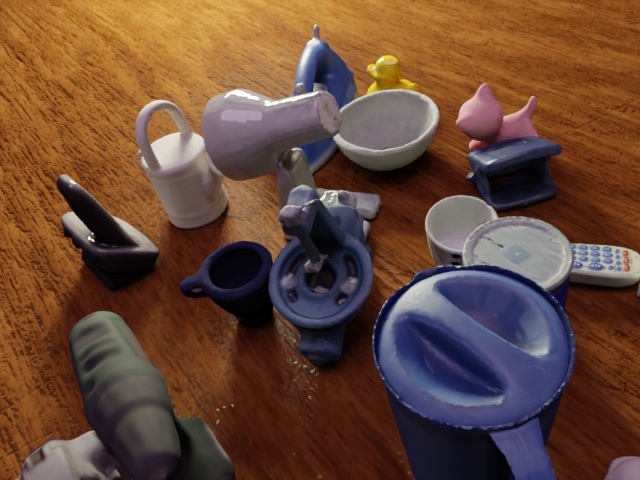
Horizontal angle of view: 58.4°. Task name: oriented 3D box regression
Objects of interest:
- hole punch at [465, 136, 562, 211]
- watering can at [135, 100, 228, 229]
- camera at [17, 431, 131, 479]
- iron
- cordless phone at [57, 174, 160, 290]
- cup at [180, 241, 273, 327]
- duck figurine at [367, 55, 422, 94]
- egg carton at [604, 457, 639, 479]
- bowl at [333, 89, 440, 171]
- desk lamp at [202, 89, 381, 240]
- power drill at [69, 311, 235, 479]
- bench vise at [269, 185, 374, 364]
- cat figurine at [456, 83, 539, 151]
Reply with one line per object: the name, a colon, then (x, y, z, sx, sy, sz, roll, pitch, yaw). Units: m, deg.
hole punch: (0.261, -0.107, 0.787, 0.108, 0.091, 0.101, -15, 44, 1)
watering can: (-0.206, -0.118, 0.854, 0.172, 0.194, 0.101, -3, 46, 13)
camera: (-0.244, 0.271, 0.545, 0.143, 0.101, 0.136, -37, 48, -20)
iron: (-0.011, -0.241, 0.960, 0.118, 0.142, 0.258, -2, 46, 14)
cordless phone: (-0.320, -0.034, 0.808, 0.147, 0.185, 0.094, 28, 59, 36)
cup: (-0.105, 0.067, 0.713, 0.117, 0.095, 0.091, -16, 44, 0)
duck figurine: (0.126, -0.278, 0.997, 0.104, 0.086, 0.078, 21, 55, 32)
egg carton: (0.296, 0.241, 0.446, 0.149, 0.069, 0.107, 16, 52, 28)
bowl: (0.104, -0.160, 0.895, 0.167, 0.075, 0.167, -8, 45, 8)
desk lamp: (-0.035, -0.107, 0.781, 0.202, 0.214, 0.118, 6, 48, 21)
power drill: (-0.156, 0.174, 0.540, 0.076, 0.209, 0.228, -35, 47, -18)
bench vise: (-0.006, 0.004, 0.657, 0.121, 0.220, 0.207, -11, 44, 5)
cat figurine: (0.256, -0.173, 0.834, 0.127, 0.118, 0.067, -13, 44, 3)
